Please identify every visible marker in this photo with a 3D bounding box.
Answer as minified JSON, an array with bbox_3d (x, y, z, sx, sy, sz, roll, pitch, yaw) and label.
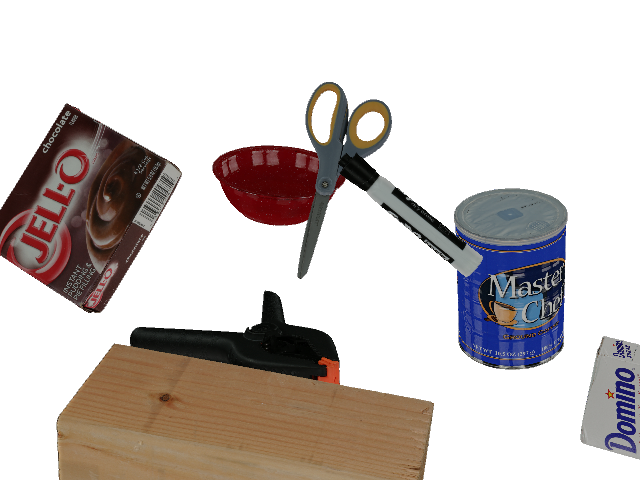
[{"bbox_3d":[0.061,-0.019,0.744,0.121,0.020,0.020,39,-2,-3],"label":"marker"}]

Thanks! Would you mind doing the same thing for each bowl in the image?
[{"bbox_3d":[-0.052,-0.062,1.297,0.162,0.055,0.162,5,26,-2],"label":"bowl"}]

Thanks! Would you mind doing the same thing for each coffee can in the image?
[{"bbox_3d":[0.180,0.035,1.009,0.103,0.140,0.103,-5,28,2],"label":"coffee can"}]

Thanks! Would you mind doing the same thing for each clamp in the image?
[{"bbox_3d":[-0.047,0.091,0.960,0.210,0.036,0.164,13,23,43],"label":"clamp"}]

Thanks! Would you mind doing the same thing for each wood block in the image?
[{"bbox_3d":[-0.043,0.137,0.643,0.206,0.090,0.090,10,27,10],"label":"wood block"}]

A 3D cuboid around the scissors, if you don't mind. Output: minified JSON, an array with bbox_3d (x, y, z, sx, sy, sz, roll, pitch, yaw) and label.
[{"bbox_3d":[0.024,-0.062,1.061,0.096,0.202,0.016,-1,-13,3],"label":"scissors"}]

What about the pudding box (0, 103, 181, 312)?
[{"bbox_3d":[-0.159,-0.022,0.713,0.090,0.113,0.039,29,-6,18],"label":"pudding box"}]

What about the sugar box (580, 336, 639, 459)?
[{"bbox_3d":[0.316,0.150,0.904,0.176,0.093,0.048,12,23,17],"label":"sugar box"}]
